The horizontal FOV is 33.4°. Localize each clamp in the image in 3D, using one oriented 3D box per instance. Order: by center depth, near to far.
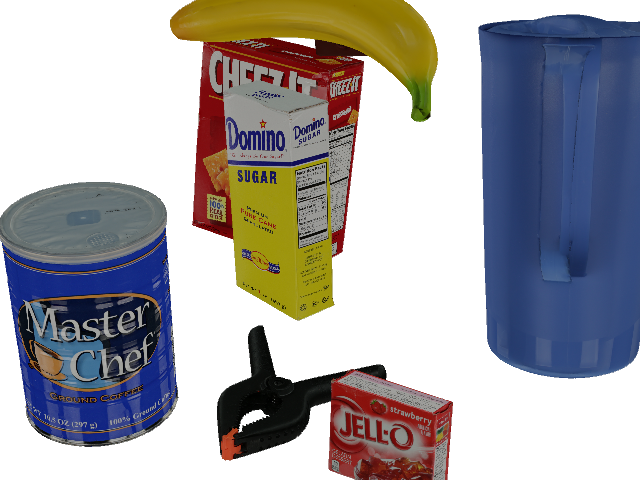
[{"bbox_3d":[-0.033,0.160,1.093,0.165,0.036,0.209,12,28,17],"label":"clamp"}]

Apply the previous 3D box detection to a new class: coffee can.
[{"bbox_3d":[-0.147,0.046,0.691,0.103,0.140,0.103,0,28,0],"label":"coffee can"}]

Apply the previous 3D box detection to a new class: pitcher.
[{"bbox_3d":[0.170,-0.030,0.734,0.149,0.243,0.145,-9,18,-27],"label":"pitcher"}]

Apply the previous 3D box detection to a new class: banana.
[{"bbox_3d":[-0.003,-0.129,0.641,0.198,0.069,0.037,23,-30,32],"label":"banana"}]

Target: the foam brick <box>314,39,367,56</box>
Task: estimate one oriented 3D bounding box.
[{"bbox_3d":[0.021,-0.209,0.948,0.053,0.051,0.078,1,-44,10],"label":"foam brick"}]

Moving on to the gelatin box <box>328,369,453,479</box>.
[{"bbox_3d":[0.048,0.140,0.762,0.089,0.073,0.030,14,21,33],"label":"gelatin box"}]

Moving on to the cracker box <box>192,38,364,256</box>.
[{"bbox_3d":[-0.050,-0.098,1.125,0.164,0.214,0.072,19,27,29],"label":"cracker box"}]

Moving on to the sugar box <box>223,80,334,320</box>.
[{"bbox_3d":[-0.034,-0.033,0.862,0.048,0.176,0.093,-21,29,-33],"label":"sugar box"}]
